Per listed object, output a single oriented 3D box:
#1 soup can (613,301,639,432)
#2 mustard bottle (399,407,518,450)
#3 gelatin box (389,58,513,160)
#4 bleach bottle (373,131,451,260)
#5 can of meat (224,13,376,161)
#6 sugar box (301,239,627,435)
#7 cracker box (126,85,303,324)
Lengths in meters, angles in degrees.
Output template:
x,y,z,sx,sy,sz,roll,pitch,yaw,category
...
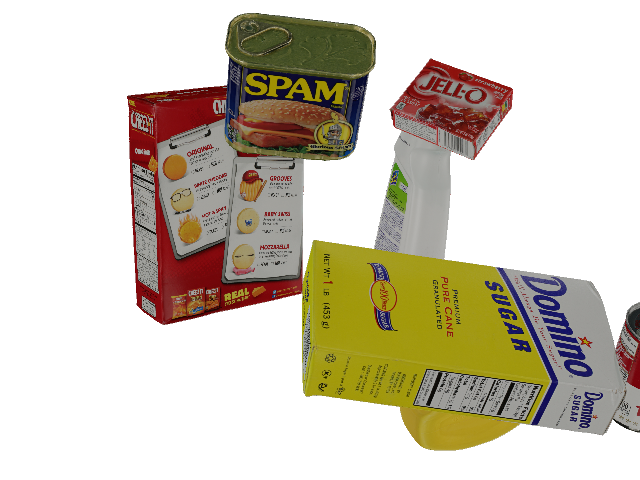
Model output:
x,y,z,sx,sy,sz,roll,pitch,yaw,category
0.295,0.113,0.951,0.068,0.102,0.068,3,36,-2,soup can
0.085,0.089,0.871,0.096,0.058,0.192,-15,32,-15,mustard bottle
0.120,-0.122,0.978,0.089,0.073,0.030,26,-28,24,gelatin box
0.106,-0.029,1.176,0.068,0.251,0.103,0,21,-23,bleach bottle
-0.018,-0.105,0.750,0.102,0.057,0.084,6,-43,-3,can of meat
0.078,0.054,0.613,0.176,0.048,0.093,6,40,-5,sugar box
-0.100,-0.040,1.041,0.163,0.214,0.072,-11,20,-33,cracker box
